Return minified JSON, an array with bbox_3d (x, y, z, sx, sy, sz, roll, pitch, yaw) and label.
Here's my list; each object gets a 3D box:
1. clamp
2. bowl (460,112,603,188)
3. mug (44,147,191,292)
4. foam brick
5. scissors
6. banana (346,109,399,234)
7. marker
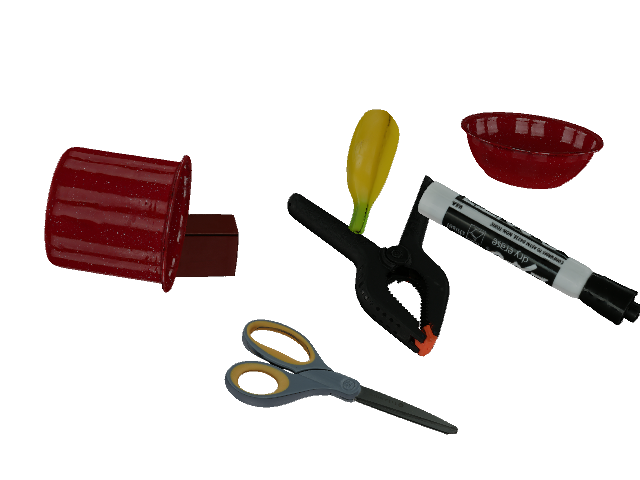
[{"bbox_3d":[0.061,0.021,1.064,0.164,0.210,0.036,-4,-37,-14],"label":"clamp"},{"bbox_3d":[0.237,-0.100,1.220,0.162,0.055,0.162,5,22,-2],"label":"bowl"},{"bbox_3d":[-0.134,-0.021,0.724,0.081,0.093,0.117,9,19,-1],"label":"mug"},{"bbox_3d":[-0.129,0.005,1.145,0.078,0.051,0.053,0,25,-9],"label":"foam brick"},{"bbox_3d":[0.006,0.132,0.889,0.202,0.016,0.096,31,49,22],"label":"scissors"},{"bbox_3d":[0.041,-0.075,0.891,0.037,0.070,0.197,25,25,-3],"label":"banana"},{"bbox_3d":[0.104,0.006,0.532,0.121,0.020,0.020,31,11,20],"label":"marker"}]
